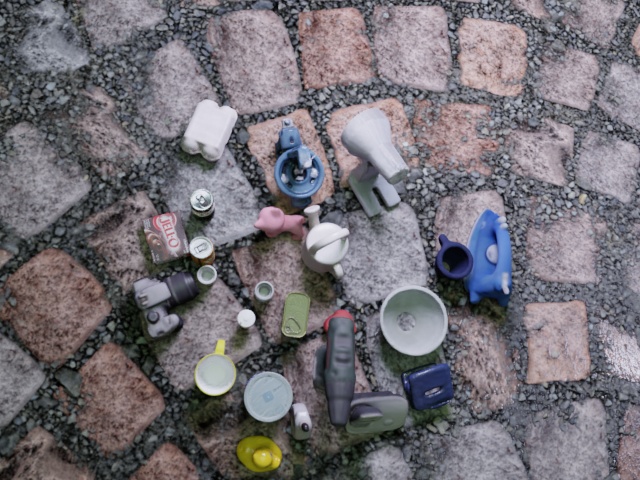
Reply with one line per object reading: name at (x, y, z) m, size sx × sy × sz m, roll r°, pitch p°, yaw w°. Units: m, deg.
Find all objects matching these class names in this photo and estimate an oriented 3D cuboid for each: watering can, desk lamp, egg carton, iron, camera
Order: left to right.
camera at (-0.341, 0.137, 1.298) m, size 0.137 × 0.100 × 0.143 m, roll -24°, pitch 82°, yaw -12°
egg carton at (-0.273, -0.271, 1.412) m, size 0.107 × 0.069 × 0.150 m, roll 19°, pitch 76°, yaw -4°
watering can at (0.010, 0.006, 1.329) m, size 0.173 × 0.194 × 0.101 m, roll 44°, pitch 76°, yaw 3°
desk lamp at (0.135, -0.186, 1.379) m, size 0.118 × 0.213 × 0.203 m, roll -29°, pitch 83°, yaw -13°
iron at (0.433, 0.029, 1.413) m, size 0.119 × 0.141 × 0.258 m, roll 6°, pitch 77°, yaw -7°

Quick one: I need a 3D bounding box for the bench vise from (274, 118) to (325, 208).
bench vise at (-0.065, -0.194, 1.348) m, size 0.121 × 0.219 × 0.207 m, roll -30°, pitch 83°, yaw -13°

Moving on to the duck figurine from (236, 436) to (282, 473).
duck figurine at (-0.133, 0.476, 1.262) m, size 0.104 × 0.086 × 0.077 m, roll 22°, pitch 76°, yaw -3°

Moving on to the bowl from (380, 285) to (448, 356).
bowl at (0.218, 0.196, 1.380) m, size 0.167 × 0.074 × 0.167 m, roll 2°, pitch 78°, yaw -8°

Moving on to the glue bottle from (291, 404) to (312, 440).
glue bottle at (-0.039, 0.400, 1.247) m, size 0.037 × 0.173 × 0.078 m, roll -5°, pitch 78°, yaw -9°

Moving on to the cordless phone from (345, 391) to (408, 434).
cordless phone at (0.133, 0.387, 1.269) m, size 0.148 × 0.185 × 0.094 m, roll -6°, pitch 79°, yaw -9°

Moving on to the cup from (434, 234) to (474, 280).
cup at (0.313, 0.047, 1.416) m, size 0.092 × 0.095 × 0.118 m, roll -25°, pitch 82°, yaw -12°

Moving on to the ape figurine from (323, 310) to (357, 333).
ape figurine at (0.052, 0.200, 1.346) m, size 0.078 × 0.092 × 0.076 m, roll 28°, pitch 75°, yaw -1°

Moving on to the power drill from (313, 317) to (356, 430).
power drill at (0.035, 0.289, 1.264) m, size 0.075 × 0.208 × 0.230 m, roll 4°, pitch 77°, yaw -7°

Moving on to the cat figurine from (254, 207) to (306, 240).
cat figurine at (-0.094, -0.045, 1.365) m, size 0.128 × 0.117 × 0.067 m, roll 2°, pitch 77°, yaw -8°

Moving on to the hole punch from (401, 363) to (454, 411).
hole punch at (0.260, 0.346, 1.345) m, size 0.109 × 0.091 × 0.101 m, roll -16°, pitch 80°, yaw -11°
